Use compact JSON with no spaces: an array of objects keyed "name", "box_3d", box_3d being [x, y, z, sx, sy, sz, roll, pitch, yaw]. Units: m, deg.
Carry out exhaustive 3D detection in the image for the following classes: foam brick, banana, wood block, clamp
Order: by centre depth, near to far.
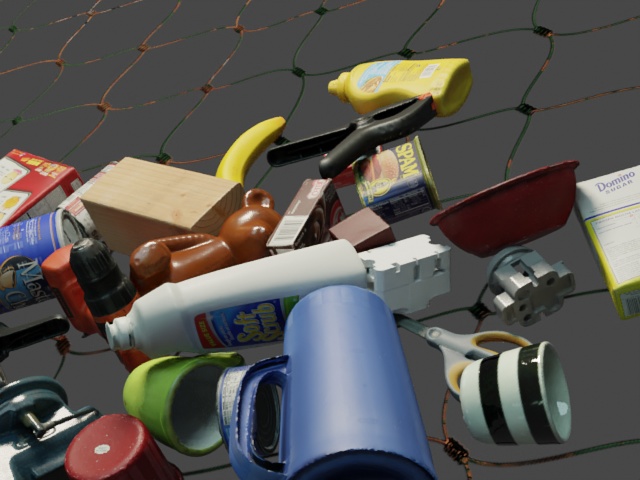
[{"name":"foam brick","box_3d":[0.052,0.015,1.121,0.051,0.078,0.053,-31,36,-9]},{"name":"clamp","box_3d":[-0.381,0.133,1.232,0.172,0.039,0.120,-7,30,30]},{"name":"clamp","box_3d":[0.044,-0.126,1.278,0.209,0.036,0.165,-28,21,-25]},{"name":"wood block","box_3d":[-0.180,-0.027,1.288,0.206,0.091,0.090,14,49,40]},{"name":"banana","box_3d":[-0.095,-0.097,1.383,0.069,0.037,0.197,6,43,8]}]

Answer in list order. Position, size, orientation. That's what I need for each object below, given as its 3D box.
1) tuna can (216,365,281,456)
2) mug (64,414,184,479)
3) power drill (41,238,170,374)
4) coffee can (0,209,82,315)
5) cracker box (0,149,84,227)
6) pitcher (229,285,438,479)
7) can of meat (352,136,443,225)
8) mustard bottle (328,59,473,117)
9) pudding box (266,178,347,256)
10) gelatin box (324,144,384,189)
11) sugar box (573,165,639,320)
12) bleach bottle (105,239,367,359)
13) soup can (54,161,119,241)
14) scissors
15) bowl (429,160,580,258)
[{"name":"tuna can","box_3d":[-0.065,0.159,0.991,0.034,0.086,0.086,-9,38,15]},{"name":"mug","box_3d":[-0.186,0.209,0.994,0.093,0.081,0.117,-24,36,-2]},{"name":"power drill","box_3d":[-0.237,0.062,1.141,0.057,0.184,0.188,-32,27,-19]},{"name":"coffee can","box_3d":[-0.361,0.030,1.291,0.140,0.103,0.103,-17,36,0]},{"name":"cracker box","box_3d":[-0.437,-0.024,1.439,0.164,0.072,0.213,17,52,43]},{"name":"pitcher","box_3d":[0.015,0.145,0.923,0.145,0.149,0.243,-24,31,12]},{"name":"can of meat","box_3d":[0.087,-0.064,1.223,0.084,0.057,0.102,-20,35,9]},{"name":"mustard bottle","box_3d":[0.095,-0.198,1.389,0.192,0.058,0.096,6,43,33]},{"name":"pudding box","box_3d":[-0.008,0.001,1.160,0.039,0.090,0.113,2,43,32]},{"name":"gelatin box","box_3d":[0.043,-0.103,1.319,0.073,0.030,0.089,-15,36,8]},{"name":"sugar box","box_3d":[0.310,-0.003,1.035,0.093,0.048,0.176,-16,33,9]},{"name":"bleach bottle","box_3d":[-0.081,0.070,1.034,0.250,0.103,0.068,-13,48,-21]},{"name":"soup can","box_3d":[-0.286,-0.045,1.387,0.069,0.068,0.102,18,52,42]},{"name":"scissors","box_3d":[0.109,0.109,1.022,0.202,0.016,0.096,8,46,36]},{"name":"bowl","box_3d":[0.194,-0.023,1.073,0.162,0.055,0.162,-20,-8,-3]}]
